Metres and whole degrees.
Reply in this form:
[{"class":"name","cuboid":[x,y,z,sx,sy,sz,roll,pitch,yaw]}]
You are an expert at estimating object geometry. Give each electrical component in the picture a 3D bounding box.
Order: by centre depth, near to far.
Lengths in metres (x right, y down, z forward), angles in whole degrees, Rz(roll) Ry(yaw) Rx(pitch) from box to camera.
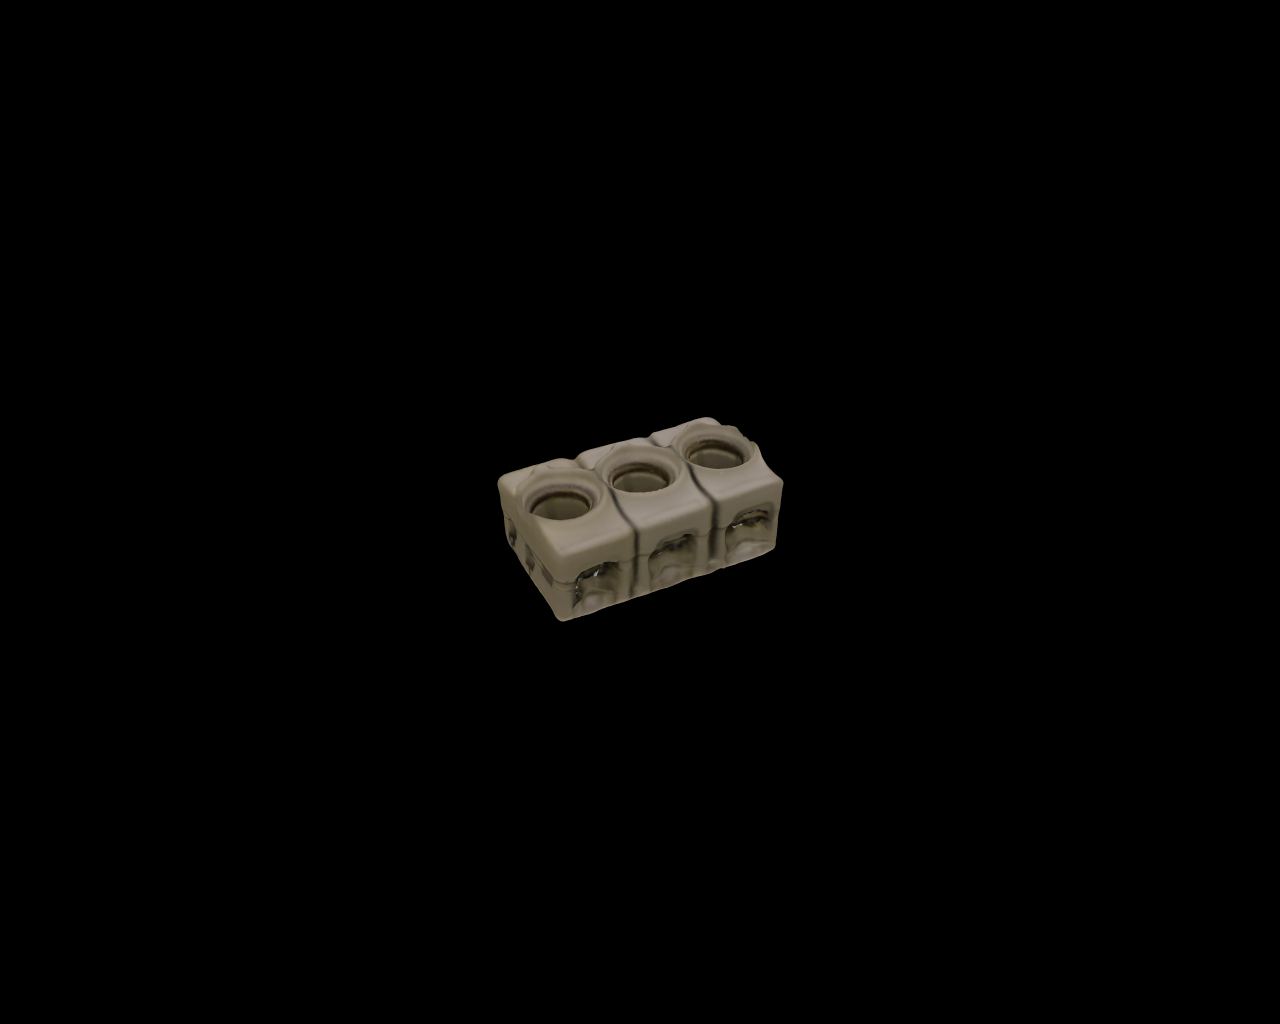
[{"class":"electrical component","cuboid":[0.001,-0.003,0.650,0.150,0.061,0.090,-17,40,-22]}]
